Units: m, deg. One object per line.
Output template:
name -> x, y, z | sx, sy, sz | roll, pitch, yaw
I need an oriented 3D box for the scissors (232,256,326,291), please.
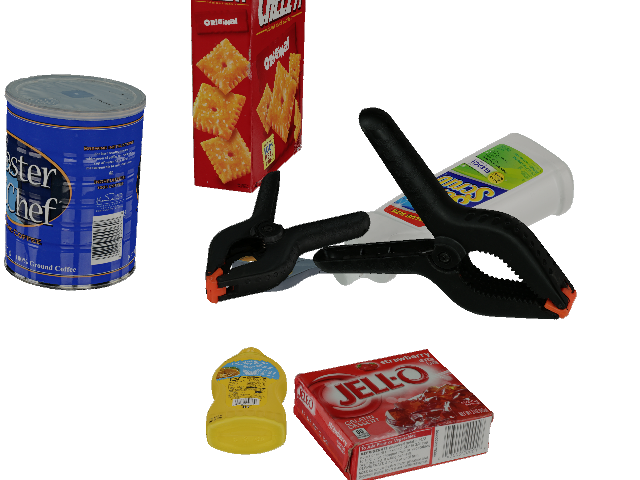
scissors -> 0.000, 0.035, 1.166 | 0.202, 0.016, 0.096 | 4, 22, 5

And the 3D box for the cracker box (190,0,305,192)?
cracker box -> -0.067, -0.174, 1.065 | 0.072, 0.214, 0.164 | 9, 22, 15

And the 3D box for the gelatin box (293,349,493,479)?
gelatin box -> 0.039, 0.095, 0.594 | 0.089, 0.030, 0.073 | -7, 27, -24

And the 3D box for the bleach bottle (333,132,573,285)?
bleach bottle -> 0.125, -0.019, 1.064 | 0.250, 0.068, 0.103 | -28, 45, -20

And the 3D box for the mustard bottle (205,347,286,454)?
mustard bottle -> -0.091, 0.191, 1.348 | 0.096, 0.058, 0.191 | -2, 26, 0

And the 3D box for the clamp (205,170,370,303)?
clamp -> -0.051, -0.006, 0.978 | 0.171, 0.039, 0.120 | -31, 44, -34

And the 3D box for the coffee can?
coffee can -> -0.189, -0.046, 0.818 | 0.103, 0.140, 0.103 | 6, 22, -3

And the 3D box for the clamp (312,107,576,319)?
clamp -> 0.098, -0.005, 0.815 | 0.210, 0.165, 0.036 | 22, 43, 15
